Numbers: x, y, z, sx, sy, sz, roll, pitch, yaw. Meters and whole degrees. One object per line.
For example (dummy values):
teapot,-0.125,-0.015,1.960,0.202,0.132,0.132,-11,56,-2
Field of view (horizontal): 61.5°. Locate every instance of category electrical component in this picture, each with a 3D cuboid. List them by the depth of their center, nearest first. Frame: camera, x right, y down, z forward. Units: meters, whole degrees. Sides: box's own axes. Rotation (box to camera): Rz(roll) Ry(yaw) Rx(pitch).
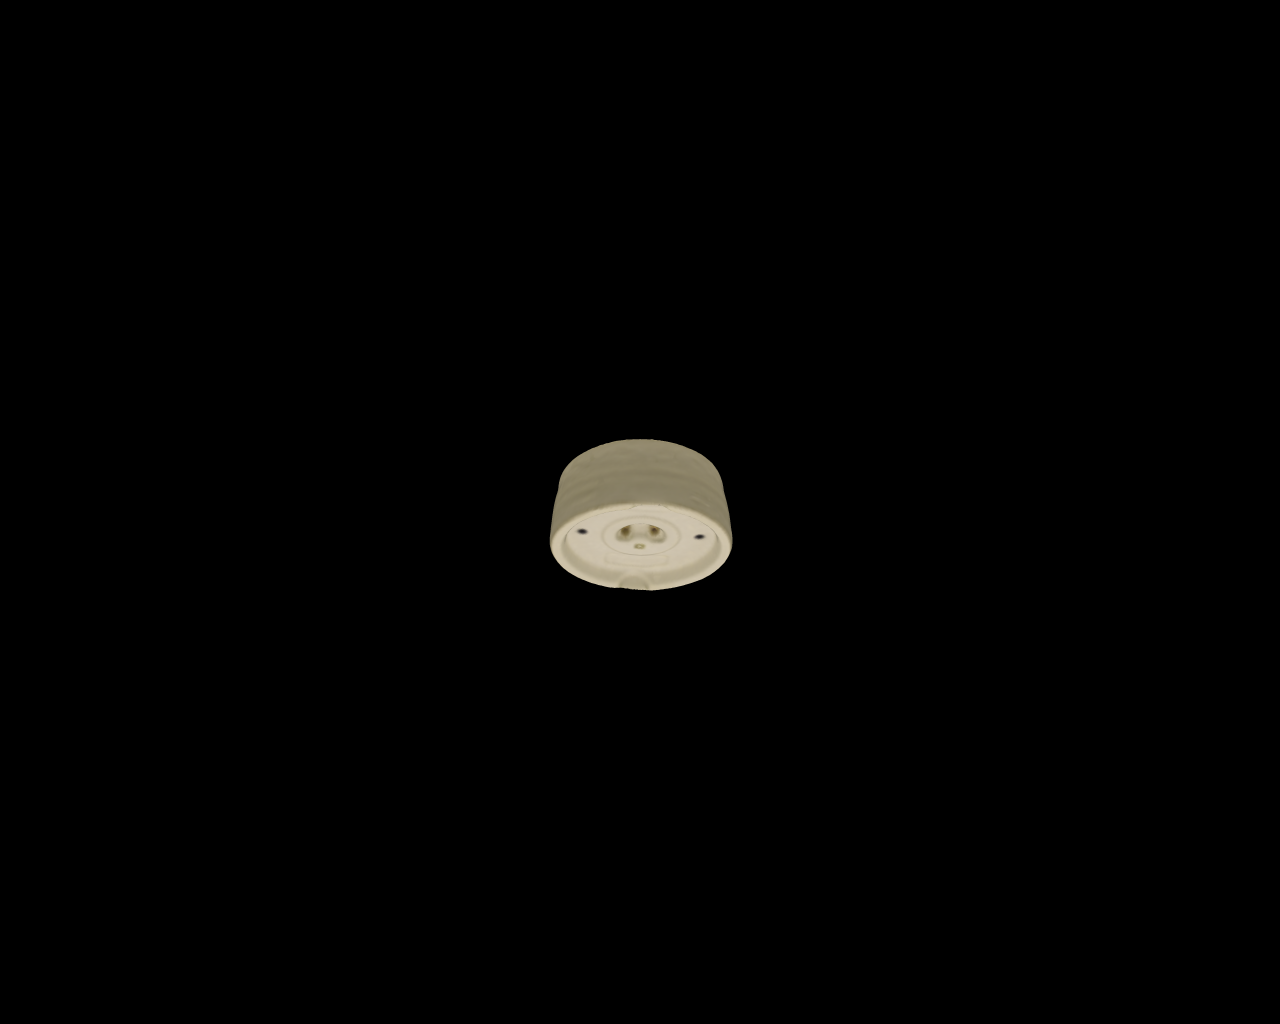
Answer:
electrical component,0.001,-0.003,0.650,0.108,0.060,0.108,0,-31,0
